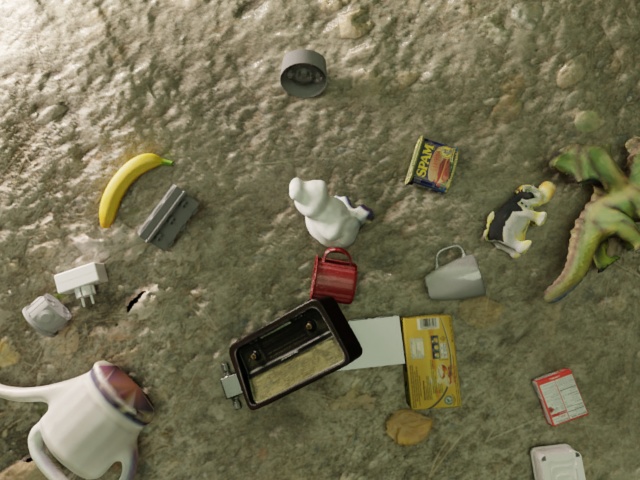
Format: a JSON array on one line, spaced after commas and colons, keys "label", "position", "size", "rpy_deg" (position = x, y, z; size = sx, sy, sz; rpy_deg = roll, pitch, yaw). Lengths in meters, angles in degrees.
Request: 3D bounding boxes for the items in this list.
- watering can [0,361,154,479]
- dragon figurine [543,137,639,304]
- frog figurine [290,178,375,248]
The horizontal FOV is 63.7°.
[{"label": "watering can", "position": [-0.459, 0.319, 0.962], "size": [0.349, 0.103, 0.225], "rpy_deg": [42, 84, 7]}, {"label": "dragon figurine", "position": [0.536, -0.074, 1.005], "size": [0.413, 0.120, 0.245], "rpy_deg": [-28, 77, -15]}, {"label": "frog figurine", "position": [0.003, -0.050, 0.986], "size": [0.159, 0.140, 0.121], "rpy_deg": [11, 122, -43]}]
